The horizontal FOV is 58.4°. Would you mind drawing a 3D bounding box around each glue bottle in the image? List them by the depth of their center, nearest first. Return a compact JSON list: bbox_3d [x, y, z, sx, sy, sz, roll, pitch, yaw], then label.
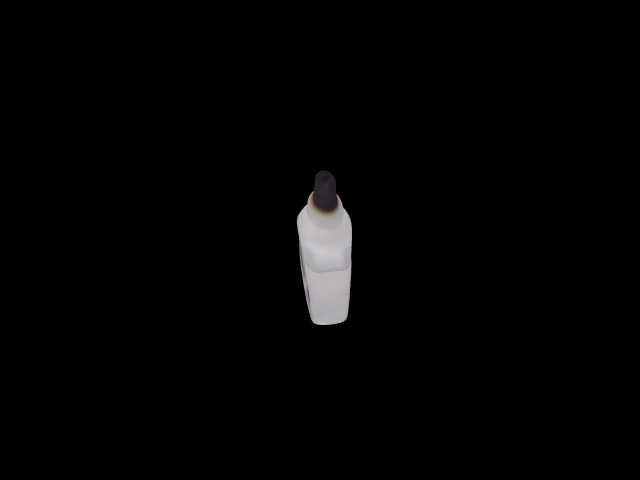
[{"bbox_3d":[0.004,0.001,0.400,0.037,0.173,0.078,-8,66,-3],"label":"glue bottle"}]
